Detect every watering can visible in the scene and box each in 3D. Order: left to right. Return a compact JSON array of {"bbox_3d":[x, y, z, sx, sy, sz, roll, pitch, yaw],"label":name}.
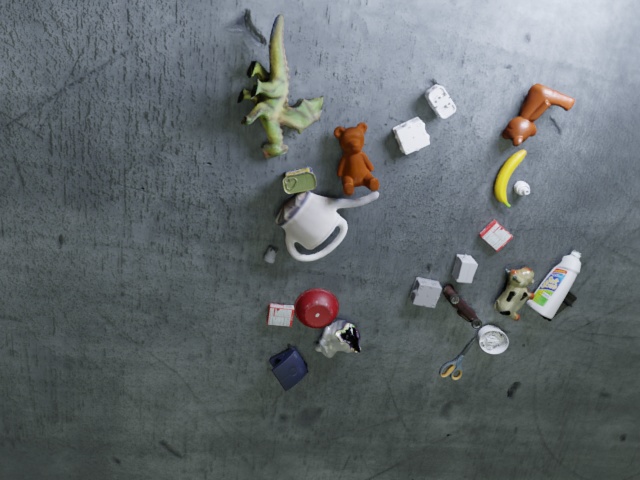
[{"bbox_3d":[0.005,-0.083,1.655,0.222,0.106,0.345,40,103,-16],"label":"watering can"}]

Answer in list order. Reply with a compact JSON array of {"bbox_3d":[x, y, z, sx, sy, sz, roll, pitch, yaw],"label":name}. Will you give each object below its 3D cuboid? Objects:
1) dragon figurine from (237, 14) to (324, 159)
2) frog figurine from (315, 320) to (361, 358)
[{"bbox_3d":[-0.101,-0.430,1.540,0.242,0.124,0.405,16,112,-29],"label":"dragon figurine"},{"bbox_3d":[0.063,0.359,1.844,0.136,0.125,0.157,26,145,-26],"label":"frog figurine"}]
